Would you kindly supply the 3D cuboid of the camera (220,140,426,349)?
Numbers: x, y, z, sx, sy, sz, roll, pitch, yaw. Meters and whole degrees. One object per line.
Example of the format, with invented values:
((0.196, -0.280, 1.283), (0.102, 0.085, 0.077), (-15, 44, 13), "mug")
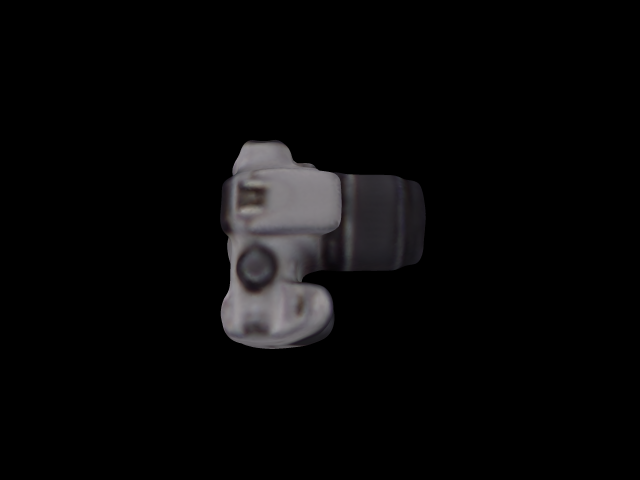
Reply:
((0.004, 0.001, 0.400), (0.137, 0.101, 0.143), (0, 77, 0), "camera")
